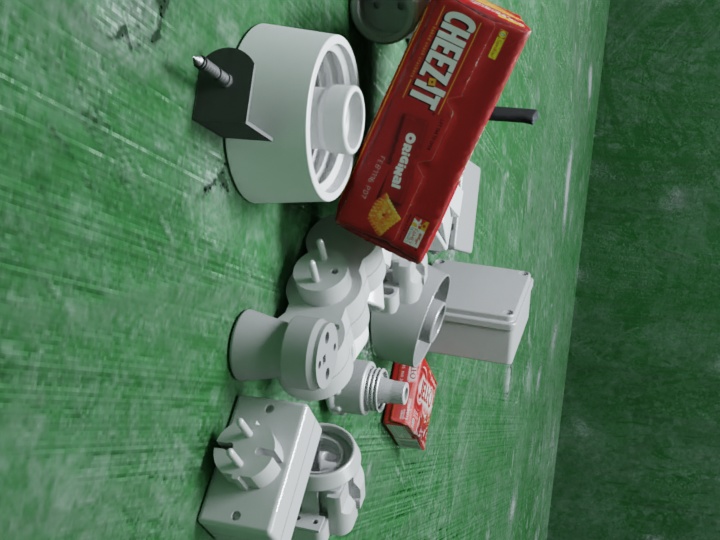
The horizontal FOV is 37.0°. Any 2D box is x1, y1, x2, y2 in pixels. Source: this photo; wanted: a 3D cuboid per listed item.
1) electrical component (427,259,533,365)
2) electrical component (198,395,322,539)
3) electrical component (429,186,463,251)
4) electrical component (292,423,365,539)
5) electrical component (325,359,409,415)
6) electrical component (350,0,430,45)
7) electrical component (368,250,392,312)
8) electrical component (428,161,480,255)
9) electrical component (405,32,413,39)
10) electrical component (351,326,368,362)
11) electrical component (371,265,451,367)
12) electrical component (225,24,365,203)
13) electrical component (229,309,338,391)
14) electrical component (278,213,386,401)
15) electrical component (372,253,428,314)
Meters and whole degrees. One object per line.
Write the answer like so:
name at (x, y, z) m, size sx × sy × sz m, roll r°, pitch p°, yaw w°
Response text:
electrical component at (0.113, 0.041, 1.093) m, size 0.108 × 0.109 × 0.056 m, roll -54°, pitch 149°, yaw -59°
electrical component at (-0.063, 0.113, 0.637) m, size 0.075 × 0.047 × 0.083 m, roll 68°, pitch 33°, yaw -55°
electrical component at (0.053, -0.056, 0.940) m, size 0.096 × 0.061 × 0.061 m, roll 47°, pitch 51°, yaw -68°
electrical component at (-0.027, 0.145, 0.751) m, size 0.078 × 0.058 × 0.057 m, roll -63°, pitch 156°, yaw -50°
electrical component at (0.006, 0.092, 0.833) m, size 0.048 × 0.062 × 0.048 m, roll 6°, pitch 90°, yaw -74°
electrical component at (0.027, -0.244, 0.798) m, size 0.073 × 0.052 × 0.138 m, roll -54°, pitch 146°, yaw -59°
electrical component at (0.000, 0.000, 0.811) m, size 0.045 × 0.045 × 0.055 m, roll 42°, pitch 56°, yaw -70°
electrical component at (0.083, -0.064, 1.059) m, size 0.100 × 0.048 × 0.099 m, roll 6°, pitch 90°, yaw -74°
electrical component at (0.052, -0.233, 0.895) m, size 0.076 × 0.047 × 0.083 m, roll 0°, pitch 96°, yaw -73°
electrical component at (-0.022, 0.055, 0.765) m, size 0.078 × 0.040 × 0.040 m, roll -52°, pitch 145°, yaw -61°
electrical component at (0.042, 0.036, 0.973) m, size 0.099 × 0.064 × 0.099 m, roll 20°, pitch 90°, yaw -76°
electrical component at (-0.031, -0.091, 0.644) m, size 0.108 × 0.060 × 0.108 m, roll 6°, pitch 90°, yaw -73°
electrical component at (-0.046, 0.049, 0.656) m, size 0.045 × 0.055 × 0.045 m, roll 6°, pitch 90°, yaw -73°
electrical component at (-0.024, 0.011, 0.721) m, size 0.073 × 0.052 × 0.138 m, roll 77°, pitch 25°, yaw -48°
electrical component at (0.025, -0.012, 0.871) m, size 0.078 × 0.058 × 0.057 m, roll -65°, pitch 158°, yaw -48°
